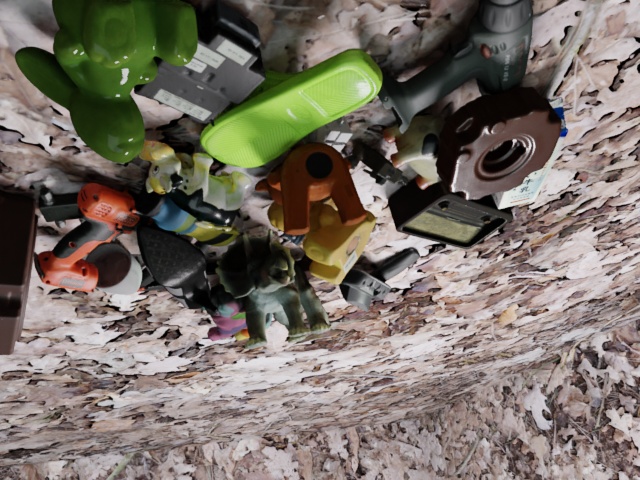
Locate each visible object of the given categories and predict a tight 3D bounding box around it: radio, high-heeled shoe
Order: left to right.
[{"bbox_3d":[-0.254,0.041,0.918,0.086,0.145,0.248,-43,132,-19],"label":"high-heeled shoe"},{"bbox_3d":[0.253,-0.058,1.022,0.229,0.073,0.131,11,143,-39],"label":"radio"}]

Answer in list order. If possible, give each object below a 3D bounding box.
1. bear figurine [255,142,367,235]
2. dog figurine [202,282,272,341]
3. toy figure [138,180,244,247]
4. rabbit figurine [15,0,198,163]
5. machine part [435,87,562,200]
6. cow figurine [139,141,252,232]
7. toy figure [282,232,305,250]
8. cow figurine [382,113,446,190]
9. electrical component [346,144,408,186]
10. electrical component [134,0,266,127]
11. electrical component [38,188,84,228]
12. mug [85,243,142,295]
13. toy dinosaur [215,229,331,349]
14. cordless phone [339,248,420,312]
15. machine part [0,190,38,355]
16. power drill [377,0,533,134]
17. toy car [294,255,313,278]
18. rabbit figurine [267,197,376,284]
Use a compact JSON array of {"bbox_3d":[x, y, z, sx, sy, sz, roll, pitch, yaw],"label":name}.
[{"bbox_3d":[-0.025,-0.066,0.784,0.120,0.132,0.196,-11,174,-18],"label":"bear figurine"},{"bbox_3d":[-0.159,0.131,1.111,0.191,0.108,0.219,-1,156,-28],"label":"dog figurine"},{"bbox_3d":[-0.201,-0.043,0.845,0.089,0.082,0.180,-21,157,35],"label":"toy figure"},{"bbox_3d":[-0.221,-0.162,0.531,0.121,0.159,0.170,-41,149,-57],"label":"rabbit figurine"},{"bbox_3d":[0.251,-0.130,0.759,0.179,0.056,0.179,-14,145,-10],"label":"machine part"},{"bbox_3d":[-0.183,-0.074,0.752,0.167,0.098,0.068,21,173,-39],"label":"cow figurine"},{"bbox_3d":[-0.002,-0.005,1.025,0.154,0.058,0.064,10,105,-34],"label":"toy figure"},{"bbox_3d":[0.201,-0.138,0.854,0.127,0.085,0.194,-24,150,30],"label":"cow figurine"},{"bbox_3d":[0.087,-0.116,0.858,0.045,0.078,0.102,-52,145,14],"label":"electrical component"},{"bbox_3d":[-0.131,-0.202,0.613,0.134,0.058,0.115,-33,148,31],"label":"electrical component"},{"bbox_3d":[-0.385,-0.049,0.809,0.063,0.021,0.094,-8,150,-12],"label":"electrical component"},{"bbox_3d":[-0.371,0.062,0.958,0.110,0.081,0.107,0,158,3],"label":"mug"},{"bbox_3d":[-0.069,0.091,0.988,0.131,0.192,0.404,-15,169,9],"label":"toy dinosaur"},{"bbox_3d":[0.134,0.070,1.214,0.184,0.089,0.146,-36,145,16],"label":"cordless phone"},{"bbox_3d":[-0.457,0.048,0.758,0.087,0.201,0.201,10,143,-28],"label":"machine part"},{"bbox_3d":[0.165,-0.234,0.678,0.207,0.086,0.231,-30,151,12],"label":"power drill"},{"bbox_3d":[-0.037,0.059,1.122,0.202,0.053,0.089,-10,156,2],"label":"toy car"},{"bbox_3d":[-0.006,-0.036,0.887,0.162,0.173,0.121,-58,152,-12],"label":"rabbit figurine"}]
